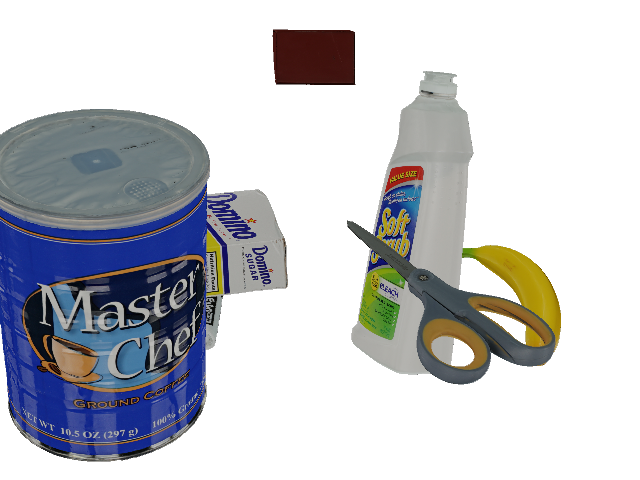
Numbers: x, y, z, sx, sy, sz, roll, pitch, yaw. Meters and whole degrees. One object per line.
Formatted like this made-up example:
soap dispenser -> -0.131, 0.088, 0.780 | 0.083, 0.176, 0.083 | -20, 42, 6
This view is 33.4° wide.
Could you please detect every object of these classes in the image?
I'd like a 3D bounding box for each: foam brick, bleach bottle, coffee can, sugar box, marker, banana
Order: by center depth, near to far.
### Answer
coffee can -> -0.106, 0.021, 0.520 | 0.103, 0.140, 0.103 | 3, 33, -2
sugar box -> -0.117, 0.006, 0.743 | 0.176, 0.048, 0.093 | -9, 27, -10
bleach bottle -> 0.083, -0.019, 0.914 | 0.068, 0.251, 0.103 | -1, 15, -25
marker -> -0.102, 0.066, 0.991 | 0.020, 0.020, 0.121 | 0, 21, -1
foam brick -> -0.007, -0.177, 1.032 | 0.078, 0.051, 0.053 | 0, 13, -4
banana -> 0.214, 0.059, 1.132 | 0.069, 0.037, 0.198 | -28, 38, -1

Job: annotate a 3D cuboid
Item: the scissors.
scissors -> 0.063, 0.041, 0.725 | 0.202, 0.016, 0.096 | 27, 41, 36
